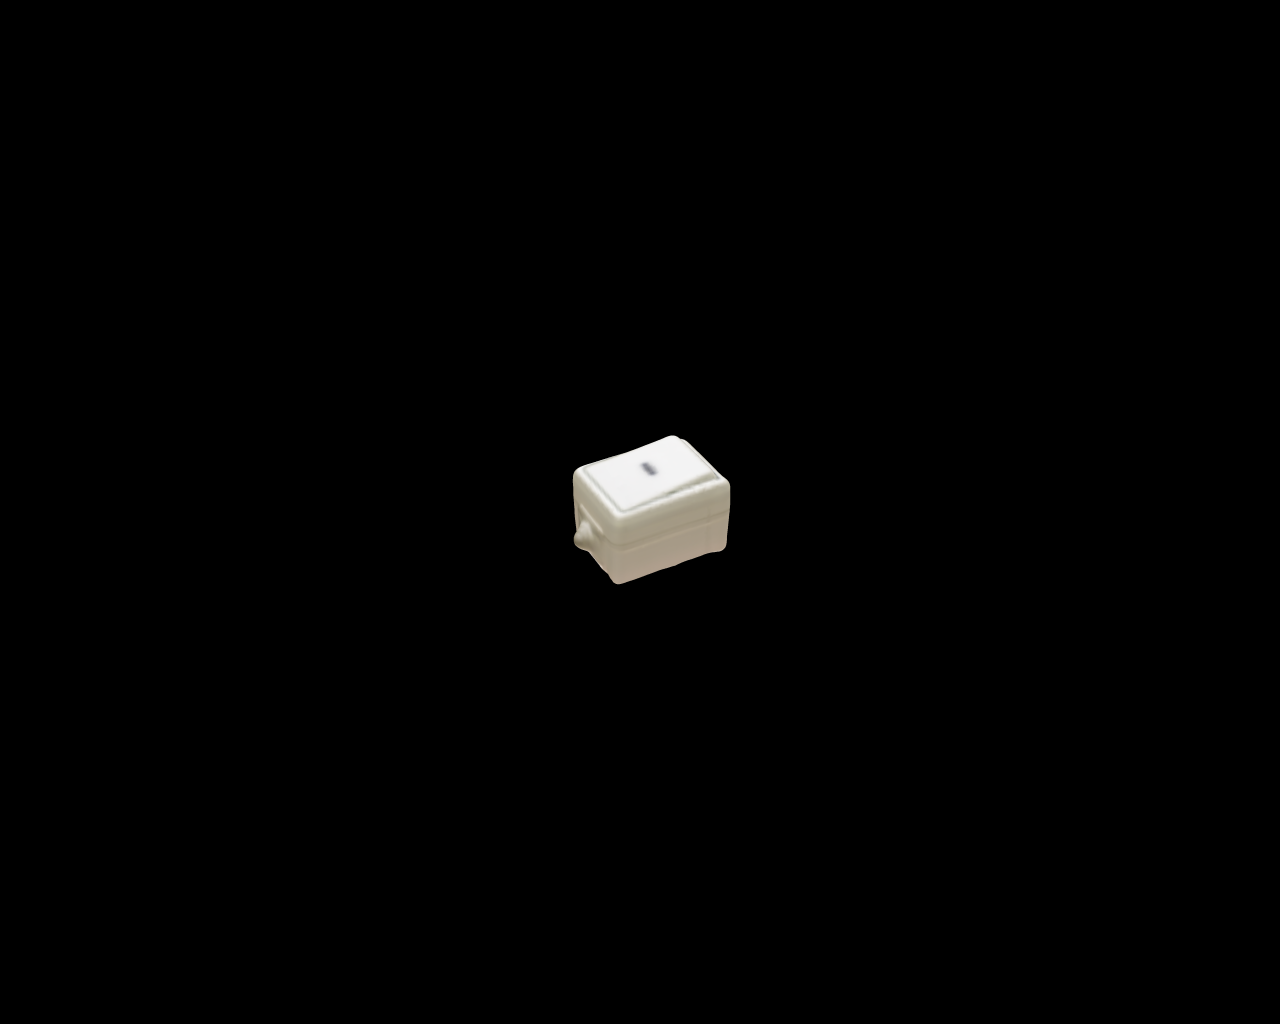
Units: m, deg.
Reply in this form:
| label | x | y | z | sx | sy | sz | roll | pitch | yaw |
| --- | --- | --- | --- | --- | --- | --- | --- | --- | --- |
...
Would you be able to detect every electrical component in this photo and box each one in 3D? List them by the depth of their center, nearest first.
| label | x | y | z | sx | sy | sz | roll | pitch | yaw |
| --- | --- | --- | --- | --- | --- | --- | --- | --- | --- |
| electrical component | 0.001 | -0.003 | 0.650 | 0.096 | 0.061 | 0.062 | -17 | 40 | -22 |
